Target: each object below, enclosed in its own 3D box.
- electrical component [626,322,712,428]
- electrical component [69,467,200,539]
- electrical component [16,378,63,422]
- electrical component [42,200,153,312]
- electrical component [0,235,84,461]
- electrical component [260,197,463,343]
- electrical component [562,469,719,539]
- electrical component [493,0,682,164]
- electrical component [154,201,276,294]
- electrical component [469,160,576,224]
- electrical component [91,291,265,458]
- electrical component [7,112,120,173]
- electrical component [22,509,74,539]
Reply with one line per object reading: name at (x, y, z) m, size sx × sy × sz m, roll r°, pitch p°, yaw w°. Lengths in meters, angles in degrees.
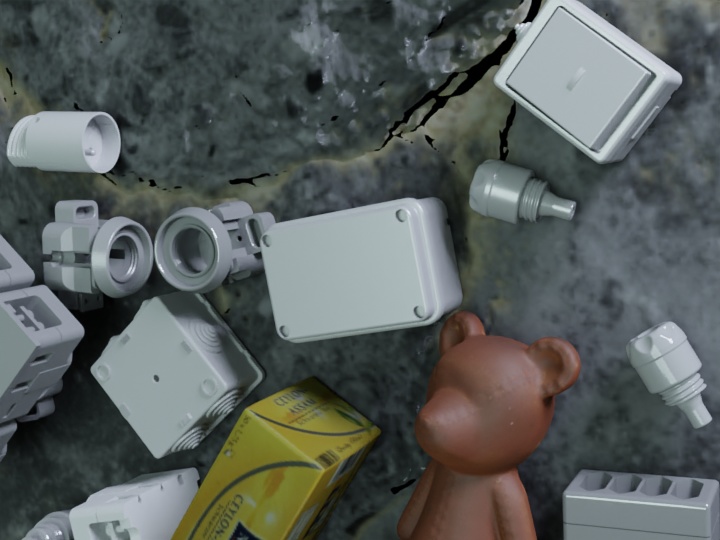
electrical component at (0.182, 0.062, 0.620) m, size 0.035 × 0.035 × 0.061 m, roll -33°, pitch 85°, yaw 25°
electrical component at (-0.158, 0.178, 0.762) m, size 0.056 × 0.089 × 0.050 m, roll -12°, pitch 92°, yaw 26°
electrical component at (-0.269, 0.080, 0.818) m, size 0.058 × 0.057 × 0.078 m, roll -12°, pitch 92°, yaw 26°
electrical component at (-0.186, -0.010, 0.768) m, size 0.057 × 0.058 × 0.078 m, roll 4°, pitch 98°, yaw 27°
electrical component at (-0.285, 0.075, 0.758) m, size 0.105 × 0.060 × 0.186 m, roll 45°, pitch 112°, yaw 13°
electrical component at (0.000, 0.000, 0.683) m, size 0.113 × 0.057 × 0.078 m, roll -9°, pitch 93°, yaw 26°
electrical component at (0.166, 0.163, 0.634) m, size 0.083 × 0.047 × 0.075 m, roll 0°, pitch 97°, yaw 25°
electrical component at (0.123, -0.111, 0.609) m, size 0.096 × 0.061 × 0.061 m, roll 41°, pitch 111°, yaw 15°
electrical component at (-0.102, -0.015, 0.728) m, size 0.078 × 0.057 × 0.058 m, roll -17°, pitch 90°, yaw 26°
electrical component at (0.098, -0.044, 0.645) m, size 0.061 × 0.035 × 0.035 m, roll 18°, pitch 104°, yaw 19°
electrical component at (-0.131, 0.072, 0.758) m, size 0.099 × 0.048 × 0.099 m, roll -45°, pitch 77°, yaw 23°
electrical component at (-0.220, -0.093, 0.780) m, size 0.081 × 0.043 × 0.043 m, roll 4°, pitch 99°, yaw 24°
electrical component at (-0.227, 0.202, 0.807) m, size 0.040 × 0.078 × 0.040 m, roll -2°, pitch 83°, yaw 18°
